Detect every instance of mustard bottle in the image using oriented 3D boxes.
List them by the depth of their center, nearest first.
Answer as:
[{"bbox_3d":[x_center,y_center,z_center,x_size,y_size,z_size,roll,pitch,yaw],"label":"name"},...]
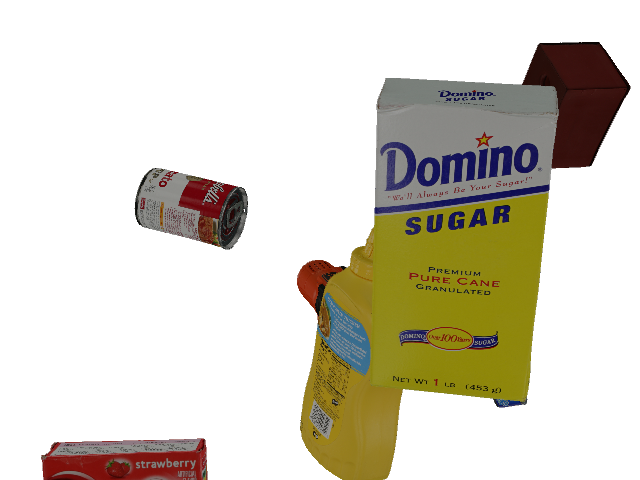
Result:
[{"bbox_3d":[0.031,0.080,0.809,0.058,0.192,0.096,-2,24,-27],"label":"mustard bottle"}]

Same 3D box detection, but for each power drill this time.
[{"bbox_3d":[0.087,0.058,1.101,0.187,0.057,0.185,-10,27,-20],"label":"power drill"}]

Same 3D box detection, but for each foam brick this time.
[{"bbox_3d":[0.176,-0.097,0.765,0.051,0.053,0.078,-5,-41,-18],"label":"foam brick"}]

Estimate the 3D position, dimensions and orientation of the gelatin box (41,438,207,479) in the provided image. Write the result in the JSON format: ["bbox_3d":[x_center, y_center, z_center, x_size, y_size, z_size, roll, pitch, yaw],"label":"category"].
[{"bbox_3d":[-0.107,0.149,0.590,0.089,0.073,0.030,-2,5,1],"label":"gelatin box"}]

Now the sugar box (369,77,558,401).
[{"bbox_3d":[0.075,0.002,0.586,0.093,0.176,0.048,4,30,9],"label":"sugar box"}]

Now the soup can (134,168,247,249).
[{"bbox_3d":[-0.137,-0.035,1.135,0.102,0.068,0.068,14,4,17],"label":"soup can"}]

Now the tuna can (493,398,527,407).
[{"bbox_3d":[0.222,0.156,1.277,0.034,0.086,0.086,-11,-3,17],"label":"tuna can"}]
